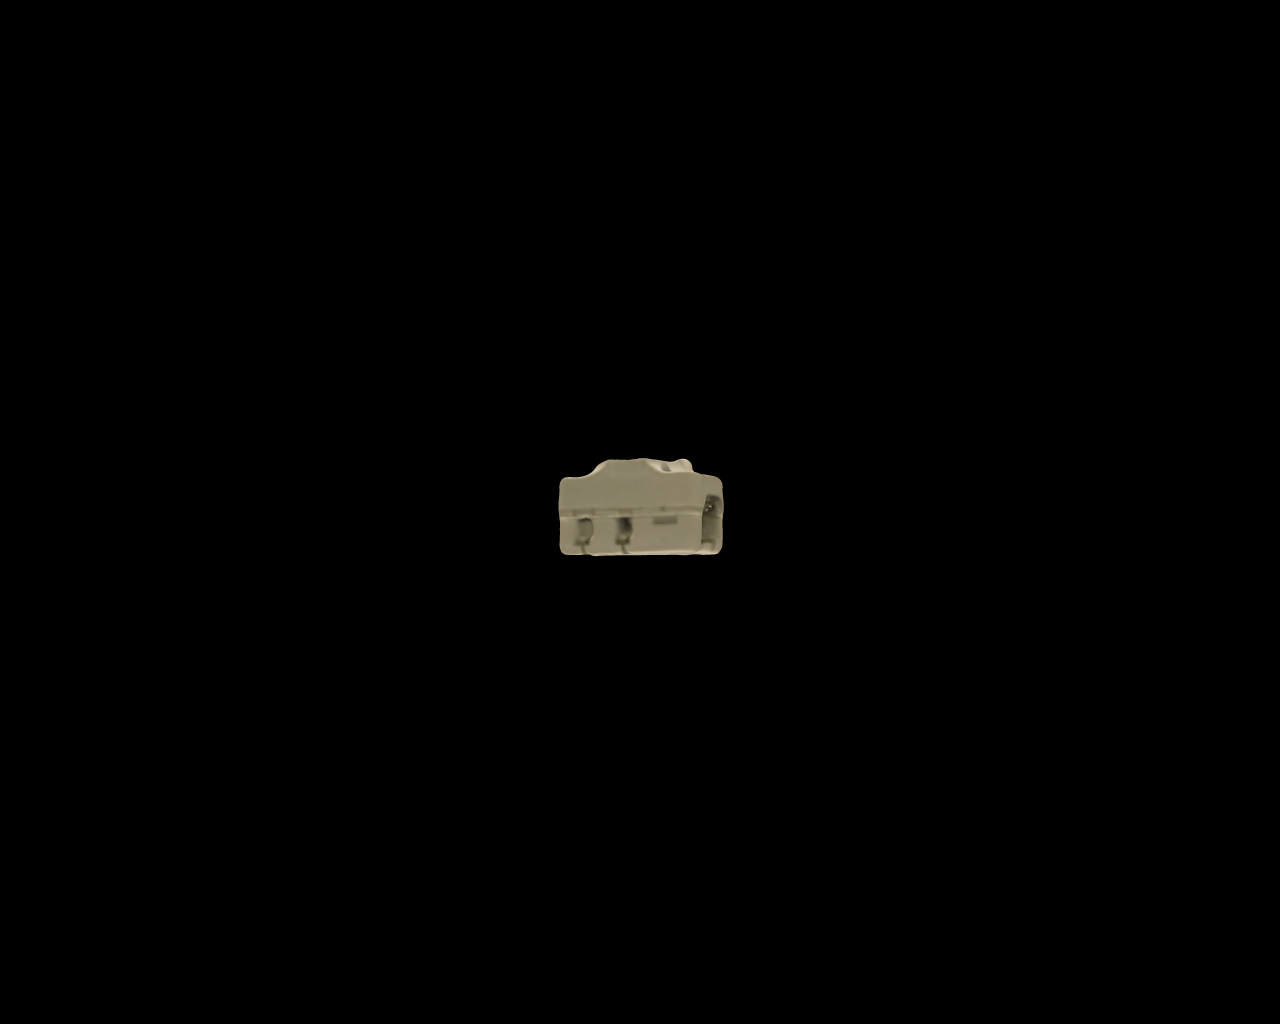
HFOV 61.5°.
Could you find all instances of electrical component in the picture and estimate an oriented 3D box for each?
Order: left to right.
[{"bbox_3d":[0.001,-0.003,0.650,0.089,0.055,0.050,-1,-4,23],"label":"electrical component"}]
